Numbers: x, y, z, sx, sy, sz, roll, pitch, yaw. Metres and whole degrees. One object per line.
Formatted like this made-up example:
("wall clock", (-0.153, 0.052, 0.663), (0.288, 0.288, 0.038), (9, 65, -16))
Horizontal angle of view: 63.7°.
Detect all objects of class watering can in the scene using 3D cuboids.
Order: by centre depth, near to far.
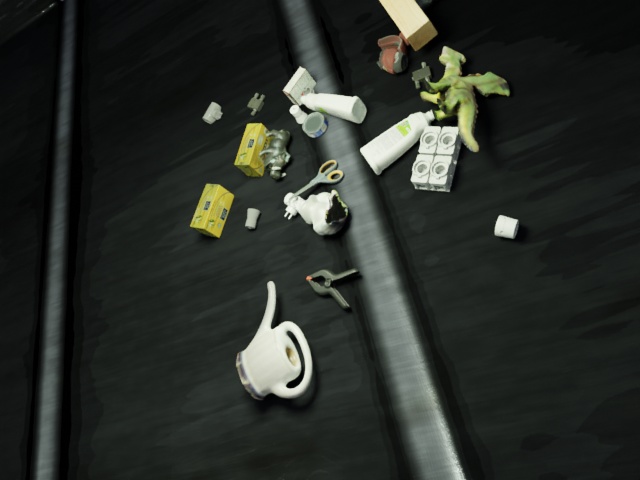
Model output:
("watering can", (-0.148, 0.310, 1.507), (0.223, 0.354, 0.102), (-35, -33, 11))

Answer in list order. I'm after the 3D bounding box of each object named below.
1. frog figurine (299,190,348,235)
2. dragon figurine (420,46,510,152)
("frog figurine", (0.005, -0.081, 1.619), (0.122, 0.139, 0.158), (9, -13, -39))
("dragon figurine", (0.446, -0.431, 1.521), (0.243, 0.418, 0.119), (-23, -32, -5))
